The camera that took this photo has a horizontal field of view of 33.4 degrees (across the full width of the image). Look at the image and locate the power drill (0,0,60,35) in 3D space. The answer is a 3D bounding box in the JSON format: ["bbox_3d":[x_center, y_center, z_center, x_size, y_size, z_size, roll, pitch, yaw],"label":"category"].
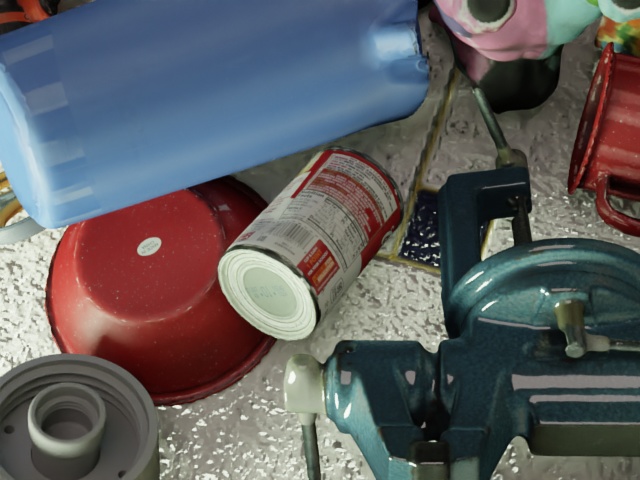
[{"bbox_3d":[-0.161,-0.180,0.708,0.188,0.057,0.184,-31,67,16],"label":"power drill"}]

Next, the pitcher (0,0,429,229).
[{"bbox_3d":[-0.072,-0.099,0.628,0.242,0.149,0.145,-23,72,-21],"label":"pitcher"}]

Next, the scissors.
[{"bbox_3d":[-0.137,-0.051,0.683,0.201,0.016,0.096,-24,33,-3],"label":"scissors"}]

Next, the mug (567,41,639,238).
[{"bbox_3d":[0.195,-0.053,0.623,0.081,0.093,0.117,14,59,7],"label":"mug"}]

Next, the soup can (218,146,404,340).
[{"bbox_3d":[-0.004,0.001,0.619,0.068,0.068,0.102,27,49,16],"label":"soup can"}]

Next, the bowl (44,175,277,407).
[{"bbox_3d":[-0.098,0.016,0.650,0.162,0.055,0.162,-2,67,5],"label":"bowl"}]

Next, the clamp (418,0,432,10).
[{"bbox_3d":[0.055,-0.221,0.740,0.120,0.039,0.171,28,75,26],"label":"clamp"}]
